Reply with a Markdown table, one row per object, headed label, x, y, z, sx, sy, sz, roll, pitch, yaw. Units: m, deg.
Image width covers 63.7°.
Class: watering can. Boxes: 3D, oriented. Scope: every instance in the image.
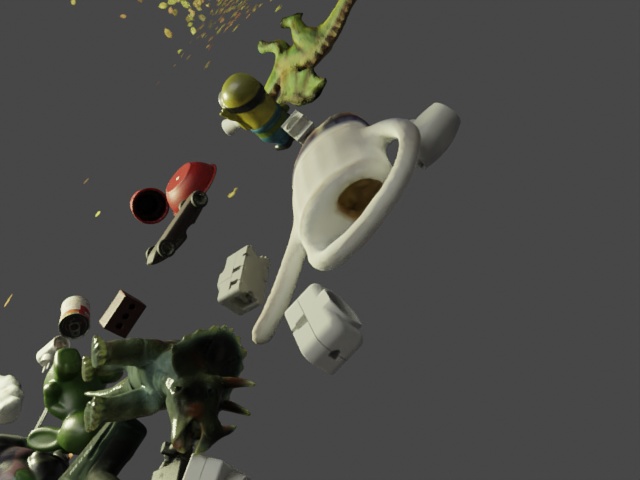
| label | x | y | z | sx | sy | sz | roll | pitch | yaw |
| --- | --- | --- | --- | --- | --- | --- | --- | --- | --- |
| watering can | 0.002 | -0.035 | 0.695 | 0.343 | 0.103 | 0.229 | -49 | 28 | 23 |

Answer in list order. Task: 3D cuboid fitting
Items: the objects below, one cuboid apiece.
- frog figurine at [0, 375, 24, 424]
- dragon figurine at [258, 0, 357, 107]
| label | x | y | z | sx | sy | sz | roll | pitch | yaw |
| --- | --- | --- | --- | --- | --- | --- | --- | --- | --- |
| frog figurine | -0.780 | 0.391 | 1.228 | 0.139 | 0.122 | 0.158 | -45 | 13 | -28 |
| dragon figurine | -0.020 | -0.393 | 1.133 | 0.405 | 0.121 | 0.248 | -29 | 54 | 34 |
